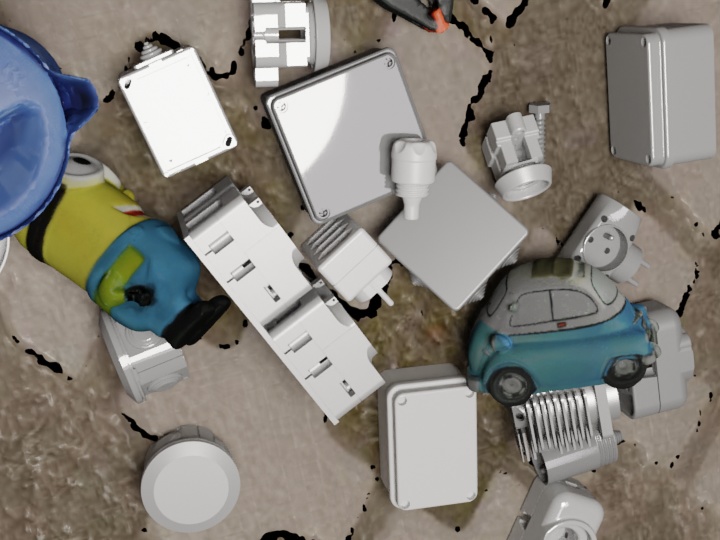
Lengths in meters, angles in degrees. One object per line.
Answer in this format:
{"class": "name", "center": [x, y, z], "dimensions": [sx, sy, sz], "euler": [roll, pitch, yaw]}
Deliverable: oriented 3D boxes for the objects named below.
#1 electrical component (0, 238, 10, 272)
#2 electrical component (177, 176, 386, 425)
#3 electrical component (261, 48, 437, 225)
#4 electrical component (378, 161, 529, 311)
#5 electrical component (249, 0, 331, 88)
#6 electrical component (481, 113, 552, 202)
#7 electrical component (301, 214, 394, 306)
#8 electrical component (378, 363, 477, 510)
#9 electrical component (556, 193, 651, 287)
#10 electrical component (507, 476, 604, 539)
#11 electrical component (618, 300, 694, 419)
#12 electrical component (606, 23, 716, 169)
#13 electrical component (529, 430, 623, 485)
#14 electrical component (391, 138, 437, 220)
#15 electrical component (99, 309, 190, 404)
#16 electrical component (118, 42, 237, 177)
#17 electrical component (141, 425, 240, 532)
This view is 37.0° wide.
{"class": "electrical component", "center": [-0.312, -0.025, 0.802], "dimensions": [0.099, 0.064, 0.099], "euler": [-3, 104, -12]}
{"class": "electrical component", "center": [-0.060, 0.018, 0.847], "dimensions": [0.060, 0.105, 0.186], "euler": [-38, 108, -2]}
{"class": "electrical component", "center": [-0.009, -0.107, 0.853], "dimensions": [0.109, 0.056, 0.108], "euler": [-23, 107, -6]}
{"class": "electrical component", "center": [0.077, -0.026, 0.881], "dimensions": [0.100, 0.048, 0.099], "euler": [43, 91, 8]}
{"class": "electrical component", "center": [-0.054, -0.181, 0.825], "dimensions": [0.057, 0.058, 0.078], "euler": [-3, 104, -9]}
{"class": "electrical component", "center": [0.129, -0.090, 0.883], "dimensions": [0.048, 0.066, 0.055], "euler": [-13, 73, -9]}
{"class": "electrical component", "center": [0.000, 0.000, 0.868], "dimensions": [0.047, 0.083, 0.075], "euler": [-43, 108, 0]}
{"class": "electrical component", "center": [0.059, 0.144, 0.930], "dimensions": [0.078, 0.057, 0.113], "euler": [-5, 104, -11]}
{"class": "electrical component", "center": [0.218, -0.014, 0.933], "dimensions": [0.079, 0.044, 0.077], "euler": [31, 95, -18]}
{"class": "electrical component", "center": [0.178, 0.241, 0.979], "dimensions": [0.054, 0.059, 0.095], "euler": [20, 98, -16]}
{"class": "electrical component", "center": [0.258, 0.078, 0.960], "dimensions": [0.059, 0.053, 0.095], "euler": [-13, 106, -9]}
{"class": "electrical component", "center": [0.248, -0.145, 0.890], "dimensions": [0.057, 0.078, 0.113], "euler": [-10, 105, -13]}
{"class": "electrical component", "center": [0.199, 0.161, 0.973], "dimensions": [0.081, 0.043, 0.043], "euler": [-16, 106, -8]}
{"class": "electrical component", "center": [0.041, -0.069, 0.825], "dimensions": [0.035, 0.035, 0.061], "euler": [-2, 106, -12]}
{"class": "electrical component", "center": [-0.171, 0.060, 0.847], "dimensions": [0.051, 0.080, 0.080], "euler": [-22, 107, -12]}
{"class": "electrical component", "center": [-0.142, -0.128, 0.816], "dimensions": [0.062, 0.061, 0.096], "euler": [-25, 108, -6]}
{"class": "electrical component", "center": [-0.142, 0.172, 0.895], "dimensions": [0.080, 0.051, 0.080], "euler": [-3, 104, -12]}
